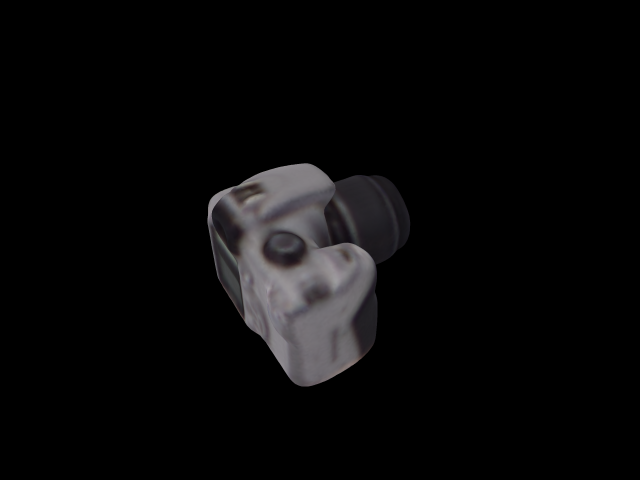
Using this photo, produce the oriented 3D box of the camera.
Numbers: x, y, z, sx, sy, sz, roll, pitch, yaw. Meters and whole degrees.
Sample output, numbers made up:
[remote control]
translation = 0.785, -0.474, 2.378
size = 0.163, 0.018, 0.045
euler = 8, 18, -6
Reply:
[camera]
translation = 0.004, 0.001, 0.400
size = 0.137, 0.101, 0.142
euler = -21, 45, -23
